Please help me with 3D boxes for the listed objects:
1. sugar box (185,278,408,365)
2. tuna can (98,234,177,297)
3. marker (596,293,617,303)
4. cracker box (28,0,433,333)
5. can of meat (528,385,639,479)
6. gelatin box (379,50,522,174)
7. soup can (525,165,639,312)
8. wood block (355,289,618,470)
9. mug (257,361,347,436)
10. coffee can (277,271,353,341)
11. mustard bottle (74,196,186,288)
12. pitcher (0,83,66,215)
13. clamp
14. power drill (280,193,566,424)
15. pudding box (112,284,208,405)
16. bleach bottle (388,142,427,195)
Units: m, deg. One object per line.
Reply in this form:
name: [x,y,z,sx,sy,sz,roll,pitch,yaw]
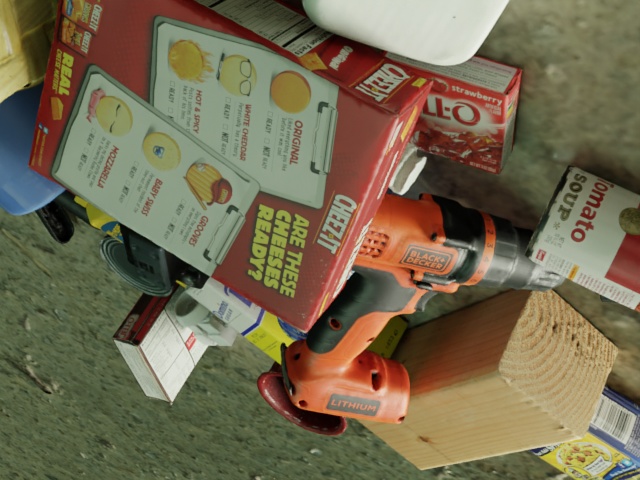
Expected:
sugar box: [-0.018,0.058,0.914,0.176,0.093,0.048,39,148,-11]
tuna can: [-0.173,0.016,1.052,0.086,0.033,0.086,23,147,16]
marker: [0.246,0.041,0.725,0.121,0.020,0.020,8,141,35]
cracker box: [-0.061,-0.069,0.643,0.214,0.072,0.164,29,126,10]
can of meat: [0.221,0.159,0.875,0.084,0.057,0.102,32,149,-3]
gelatin box: [0.081,-0.087,0.686,0.089,0.030,0.073,20,146,19]
soup can: [0.190,0.003,0.676,0.102,0.068,0.068,26,148,12]
wood block: [0.127,0.117,0.870,0.090,0.090,0.206,40,148,-13]
mug: [-0.006,0.125,1.007,0.093,0.081,0.117,44,147,-17]
coffee can: [-0.005,0.001,0.815,0.103,0.102,0.140,12,143,30]
mustard bottle: [-0.148,-0.009,0.963,0.191,0.058,0.096,36,162,-9]
pitcher: [-0.307,-0.130,0.875,0.149,0.145,0.242,-5,135,46]
clamp: [-0.271,-0.063,1.026,0.120,0.039,0.171,-8,130,45]
power drill: [0.065,0.051,0.767,0.184,0.057,0.188,14,126,-19]
pudding box: [-0.162,0.103,1.109,0.039,0.090,0.113,14,144,27]
bleach bottle: [-0.046,-0.103,0.699,0.251,0.068,0.103,34,124,11]
